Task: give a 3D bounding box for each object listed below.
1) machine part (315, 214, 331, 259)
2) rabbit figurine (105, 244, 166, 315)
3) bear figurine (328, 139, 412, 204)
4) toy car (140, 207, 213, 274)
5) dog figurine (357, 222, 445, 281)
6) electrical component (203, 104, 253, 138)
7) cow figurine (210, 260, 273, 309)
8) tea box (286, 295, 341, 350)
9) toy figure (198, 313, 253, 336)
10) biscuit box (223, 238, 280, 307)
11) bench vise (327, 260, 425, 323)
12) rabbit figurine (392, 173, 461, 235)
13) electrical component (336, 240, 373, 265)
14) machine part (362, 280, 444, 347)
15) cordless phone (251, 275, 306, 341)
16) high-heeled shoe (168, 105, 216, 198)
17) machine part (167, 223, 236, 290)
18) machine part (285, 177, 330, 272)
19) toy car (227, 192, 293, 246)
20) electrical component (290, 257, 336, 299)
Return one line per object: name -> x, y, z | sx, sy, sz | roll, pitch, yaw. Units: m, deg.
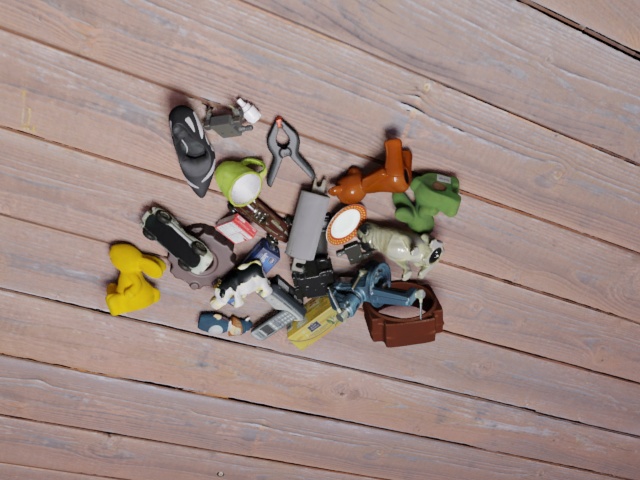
machine part -> -0.003, -0.004, 1.425 | 0.084, 0.039, 0.138 | -6, 119, -10
rabbit figurine -> -0.480, 0.090, 1.375 | 0.162, 0.122, 0.173 | -11, 102, -5
bear figurine -> 0.123, -0.158, 1.324 | 0.196, 0.132, 0.120 | -7, 163, 29
toy car -> -0.353, 0.002, 1.317 | 0.202, 0.056, 0.073 | 42, 106, -1
dog figurine -> 0.210, 0.004, 1.408 | 0.172, 0.191, 0.121 | 0, 120, -44
electrical component -> -0.213, -0.269, 1.223 | 0.102, 0.045, 0.078 | -5, 164, 26
cow figurine -> -0.215, 0.117, 1.378 | 0.167, 0.068, 0.098 | -20, 115, 1
tea box -> -0.012, 0.222, 1.522 | 0.169, 0.098, 0.068 | -36, 118, 15
toy figure -> -0.267, 0.242, 1.524 | 0.154, 0.058, 0.064 | 11, 156, -16
biscuit box -> -0.191, 0.087, 1.439 | 0.062, 0.059, 0.202 | 35, 110, -24
bench vise -> 0.147, 0.137, 1.386 | 0.241, 0.223, 0.128 | 7, 118, 32
rabbit figurine -> 0.266, -0.076, 1.378 | 0.159, 0.121, 0.170 | 8, 133, -8
electrical component -> 0.093, 0.037, 1.470 | 0.094, 0.021, 0.063 | -21, 121, 3
machine part -> 0.226, 0.196, 1.477 | 0.202, 0.201, 0.087 | -8, 119, -2
cordless phone -> -0.145, 0.198, 1.500 | 0.184, 0.089, 0.146 | -37, 118, 19
high-heeled shoe -> -0.289, -0.186, 1.216 | 0.086, 0.145, 0.248 | -8, 119, -2
machine part -> -0.309, 0.046, 1.402 | 0.179, 0.056, 0.179 | -3, 119, -6
machine part -> -0.032, -0.038, 1.350 | 0.079, 0.079, 0.243 | 13, 100, -15
toy car -> -0.143, -0.059, 1.366 | 0.089, 0.053, 0.202 | -42, 116, 12
electrical component -> -0.016, 0.109, 1.455 | 0.115, 0.058, 0.134 | -10, 144, 1
